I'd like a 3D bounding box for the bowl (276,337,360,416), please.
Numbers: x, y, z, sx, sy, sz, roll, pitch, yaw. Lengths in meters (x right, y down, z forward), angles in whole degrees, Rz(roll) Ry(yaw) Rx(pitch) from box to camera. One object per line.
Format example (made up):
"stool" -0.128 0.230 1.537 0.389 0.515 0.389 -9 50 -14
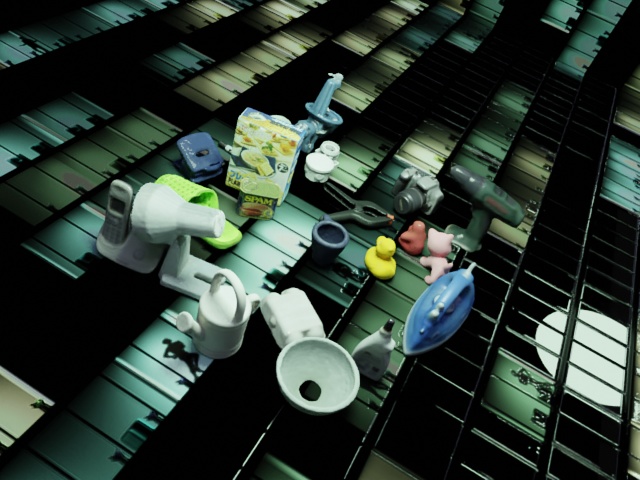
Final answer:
"bowl" -0.011 0.277 1.117 0.167 0.075 0.167 11 43 -11

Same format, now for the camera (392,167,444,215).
"camera" 0.264 -0.136 1.628 0.137 0.101 0.143 -26 60 -39

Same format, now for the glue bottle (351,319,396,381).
"glue bottle" 0.117 0.215 1.159 0.078 0.173 0.037 29 43 8

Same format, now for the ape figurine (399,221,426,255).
"ape figurine" 0.250 -0.013 1.504 0.078 0.092 0.076 5 45 -17

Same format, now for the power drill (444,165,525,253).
"power drill" 0.420 -0.075 1.549 0.229 0.208 0.076 27 43 6

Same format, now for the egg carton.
"egg carton" -0.061 0.171 1.209 0.107 0.069 0.150 -11 52 -31

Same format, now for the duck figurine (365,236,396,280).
"duck figurine" 0.160 0.039 1.420 0.078 0.086 0.104 2 46 -20

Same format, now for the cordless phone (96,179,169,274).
"cordless phone" -0.387 -0.029 1.196 0.147 0.185 0.094 23 42 2

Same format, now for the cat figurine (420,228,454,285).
"cat figurine" 0.307 0.037 1.457 0.067 0.118 0.127 5 45 -17

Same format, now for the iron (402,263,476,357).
"iron" 0.280 0.153 1.311 0.118 0.141 0.259 36 44 15

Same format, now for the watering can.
"watering can" -0.188 0.140 1.098 0.100 0.194 0.173 32 43 12

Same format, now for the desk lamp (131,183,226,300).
"desk lamp" -0.283 -0.001 1.189 0.203 0.213 0.118 21 42 0

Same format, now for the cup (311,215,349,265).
"cup" 0.013 0.005 1.389 0.092 0.095 0.117 4 45 -17

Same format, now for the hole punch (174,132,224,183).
"hole punch" -0.310 -0.216 1.488 0.101 0.091 0.109 43 47 22

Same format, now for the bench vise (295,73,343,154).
"bench vise" 0.006 -0.367 1.672 0.121 0.220 0.207 23 42 2
